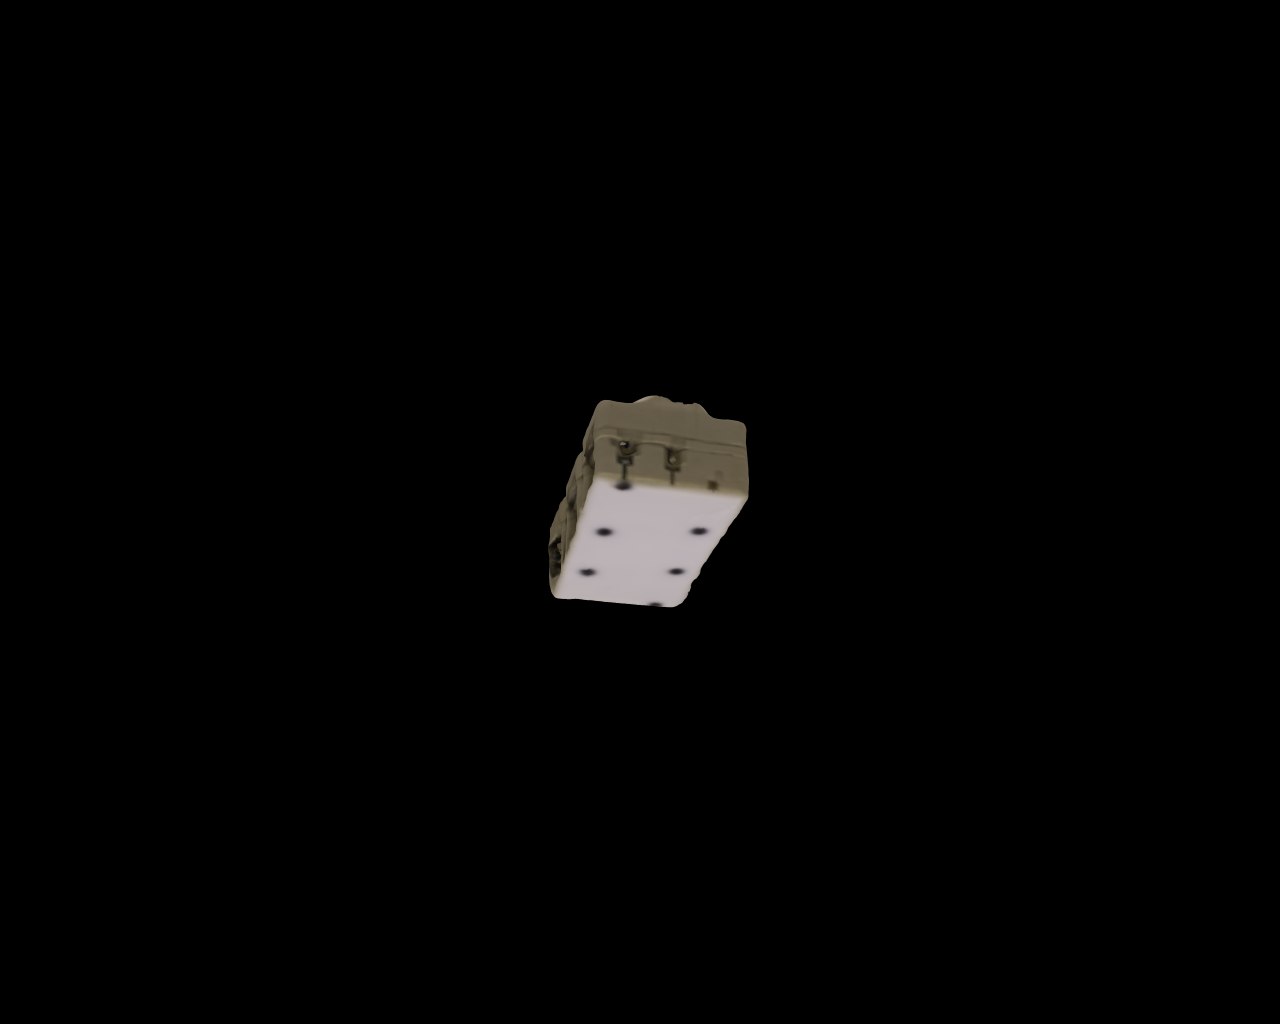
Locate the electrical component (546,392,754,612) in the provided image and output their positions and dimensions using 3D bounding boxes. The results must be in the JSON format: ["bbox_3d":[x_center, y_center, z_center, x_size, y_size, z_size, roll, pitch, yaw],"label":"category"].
[{"bbox_3d":[0.001,-0.003,0.650,0.089,0.062,0.150,8,-31,-13],"label":"electrical component"}]
